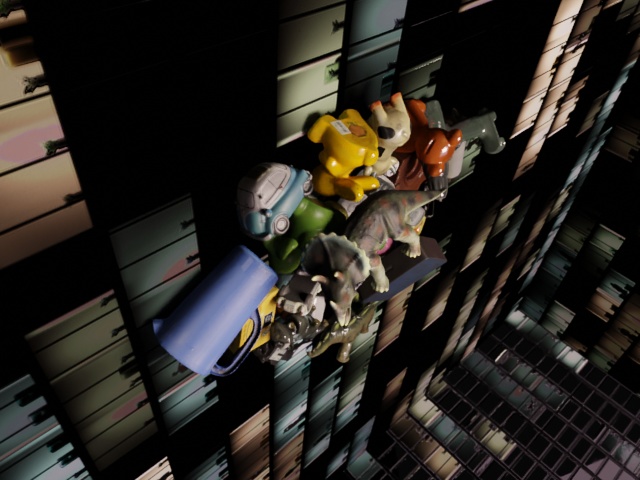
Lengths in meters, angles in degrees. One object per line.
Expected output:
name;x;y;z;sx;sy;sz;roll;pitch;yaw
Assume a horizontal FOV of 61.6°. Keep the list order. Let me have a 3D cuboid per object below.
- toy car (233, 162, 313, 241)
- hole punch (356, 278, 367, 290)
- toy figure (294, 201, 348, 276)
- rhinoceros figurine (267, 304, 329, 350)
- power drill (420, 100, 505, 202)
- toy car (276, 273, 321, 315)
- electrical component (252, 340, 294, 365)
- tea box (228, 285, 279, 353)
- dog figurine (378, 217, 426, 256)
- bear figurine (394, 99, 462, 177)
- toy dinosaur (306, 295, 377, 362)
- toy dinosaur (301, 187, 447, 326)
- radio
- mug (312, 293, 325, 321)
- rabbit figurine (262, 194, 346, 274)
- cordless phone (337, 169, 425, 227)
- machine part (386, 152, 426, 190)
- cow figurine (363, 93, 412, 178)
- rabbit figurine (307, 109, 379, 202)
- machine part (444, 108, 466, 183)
toy car;-0.093;-0.084;0.967;0.161;0.109;0.102;-53;136;-14
hole punch;0.051;0.035;1.172;0.142;0.092;0.115;-44;124;-13
toy figure;-0.005;-0.006;1.197;0.089;0.082;0.180;-5;124;-57
rhinoceros figurine;-0.055;0.202;1.251;0.112;0.073;0.190;-42;163;13
power drill;0.322;-0.218;1.256;0.207;0.232;0.086;-15;177;-12
toy car;-0.039;0.109;1.220;0.202;0.074;0.056;-56;161;-61
electrical component;-0.114;0.285;1.404;0.075;0.048;0.119;-53;151;5
tea box;-0.157;0.168;1.194;0.098;0.068;0.169;-26;141;-37
dog figurine;0.155;-0.022;1.376;0.219;0.109;0.191;0;124;-51
bear figurine;0.221;-0.221;1.146;0.132;0.196;0.120;-8;127;-52
toy dinosaur;0.072;0.231;1.494;0.471;0.105;0.198;-40;154;-54
toy dinosaur;0.107;-0.019;1.054;0.405;0.131;0.192;-53;141;-19
radio;0.210;0.079;1.405;0.229;0.073;0.131;-38;155;32
mug;-0.021;0.180;1.385;0.109;0.081;0.107;-7;119;-47
rabbit figurine;-0.046;-0.002;1.064;0.170;0.121;0.159;-62;162;12
cordless phone;0.135;-0.062;1.219;0.146;0.184;0.088;-54;155;6
machine part;0.221;-0.184;1.332;0.179;0.056;0.179;-35;147;-28
cow figurine;0.127;-0.200;1.098;0.085;0.127;0.195;-22;175;-19
rabbit figurine;0.044;-0.148;1.060;0.122;0.162;0.173;-35;167;-48
machine part;0.341;-0.244;1.407;0.079;0.079;0.243;-39;148;-20
